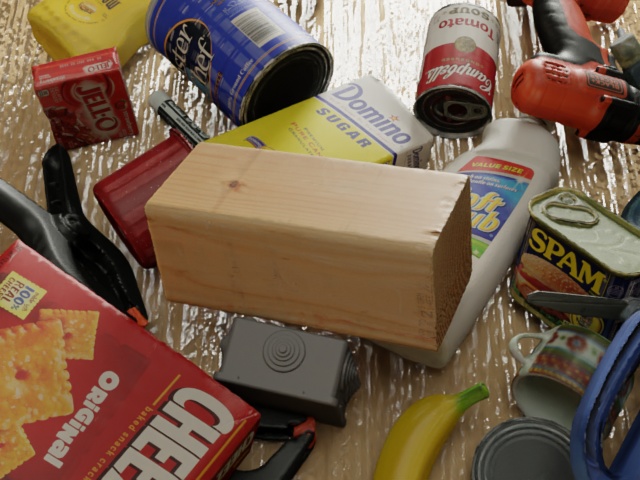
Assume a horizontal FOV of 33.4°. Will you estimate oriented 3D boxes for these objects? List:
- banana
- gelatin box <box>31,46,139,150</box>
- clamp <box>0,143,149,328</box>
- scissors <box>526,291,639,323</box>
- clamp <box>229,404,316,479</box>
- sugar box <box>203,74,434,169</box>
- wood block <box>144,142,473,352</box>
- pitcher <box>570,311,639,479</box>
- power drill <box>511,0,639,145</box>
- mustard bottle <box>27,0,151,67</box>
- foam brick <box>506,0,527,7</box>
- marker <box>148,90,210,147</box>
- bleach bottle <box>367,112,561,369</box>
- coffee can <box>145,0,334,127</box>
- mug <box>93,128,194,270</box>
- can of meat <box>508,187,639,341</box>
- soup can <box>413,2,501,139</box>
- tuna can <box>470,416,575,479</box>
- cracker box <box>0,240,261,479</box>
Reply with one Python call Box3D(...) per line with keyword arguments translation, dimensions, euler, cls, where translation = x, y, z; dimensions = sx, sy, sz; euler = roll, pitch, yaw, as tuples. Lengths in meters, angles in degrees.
Box3D(translation=(0.063, 0.185, 0.731), dimensions=(0.070, 0.037, 0.197), euler=(-10, 54, 43), cls="banana")
Box3D(translation=(-0.200, -0.119, 0.917), dimensions=(0.073, 0.089, 0.030), euler=(-13, 58, -6), cls="gelatin box")
Box3D(translation=(-0.203, -0.007, 0.849), dimensions=(0.036, 0.164, 0.210), euler=(-45, 82, 20), cls="clamp")
Box3D(translation=(0.235, 0.038, 0.746), dimensions=(0.096, 0.201, 0.016), euler=(-52, 39, 17), cls="scissors")
Box3D(translation=(-0.081, 0.174, 0.757), dimensions=(0.171, 0.039, 0.120), euler=(-13, 66, -4), cls="clamp")
Box3D(translation=(-0.002, -0.071, 0.888), dimensions=(0.176, 0.048, 0.093), euler=(-27, 60, -22), cls="sugar box")
Box3D(translation=(-0.005, 0.000, 0.747), dimensions=(0.206, 0.090, 0.090), euler=(9, 40, 21), cls="wood block")
Box3D(translation=(0.235, 0.168, 0.689), dimensions=(0.149, 0.145, 0.242), euler=(22, 63, 37), cls="pitcher")
Box3D(translation=(0.247, -0.162, 0.923), dimensions=(0.184, 0.057, 0.187), euler=(13, 49, -15), cls="power drill")
Box3D(translation=(-0.172, -0.230, 1.004), dimensions=(0.096, 0.058, 0.191), euler=(40, 67, 23), cls="mustard bottle")
Box3D(translation=(0.201, -0.262, 0.994), dimensions=(0.053, 0.078, 0.051), euler=(-2, 59, 3), cls="foam brick")
Box3D(translation=(-0.109, -0.090, 0.935), dimensions=(0.020, 0.020, 0.121), euler=(-36, 63, -19), cls="marker")
Box3D(translation=(0.117, -0.020, 0.856), dimensions=(0.103, 0.068, 0.250), euler=(24, 59, 20), cls="bleach bottle")
Box3D(translation=(-0.071, -0.167, 0.933), dimensions=(0.102, 0.103, 0.140), euler=(-36, 63, -19), cls="coffee can")
Box3D(translation=(-0.133, -0.034, 0.868), dimensions=(0.081, 0.093, 0.117), euler=(-34, 33, -12), cls="mug")
Box3D(translation=(0.195, 0.023, 0.799), dimensions=(0.057, 0.084, 0.102), euler=(-24, 48, -34), cls="can of meat")
Box3D(translation=(0.121, -0.148, 0.932), dimensions=(0.068, 0.068, 0.102), euler=(7, 57, 7), cls="soup can")
Box3D(translation=(0.148, 0.170, 0.748), dimensions=(0.086, 0.034, 0.086), euler=(-1, 57, 2), cls="tuna can")
Box3D(translation=(-0.172, 0.122, 0.700), dimensions=(0.214, 0.072, 0.164), euler=(34, 56, 11), cls="cracker box")
